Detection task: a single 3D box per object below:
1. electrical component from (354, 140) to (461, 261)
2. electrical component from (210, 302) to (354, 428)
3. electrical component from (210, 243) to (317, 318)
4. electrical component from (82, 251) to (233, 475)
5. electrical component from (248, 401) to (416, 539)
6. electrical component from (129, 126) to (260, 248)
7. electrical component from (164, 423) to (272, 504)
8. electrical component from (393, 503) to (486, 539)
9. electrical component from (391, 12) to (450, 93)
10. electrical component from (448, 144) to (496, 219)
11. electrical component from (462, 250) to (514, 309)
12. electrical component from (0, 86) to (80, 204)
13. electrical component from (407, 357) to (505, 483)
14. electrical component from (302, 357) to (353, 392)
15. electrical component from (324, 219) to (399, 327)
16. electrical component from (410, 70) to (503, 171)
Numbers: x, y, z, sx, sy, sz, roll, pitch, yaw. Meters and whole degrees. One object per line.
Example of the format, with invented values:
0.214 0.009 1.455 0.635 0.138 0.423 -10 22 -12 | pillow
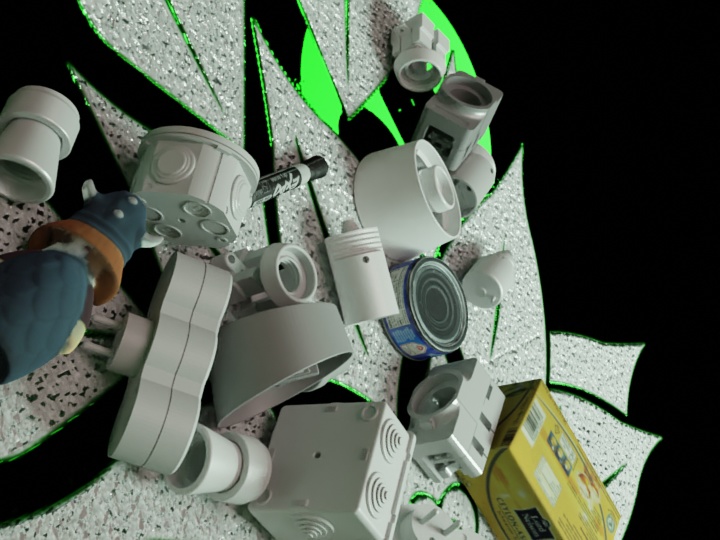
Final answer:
0.044 -0.061 0.928 0.099 0.064 0.099 47 32 -43 | electrical component
-0.053 0.060 0.709 0.099 0.099 0.064 2 69 -52 | electrical component
-0.064 0.009 0.747 0.066 0.055 0.048 51 42 -27 | electrical component
-0.130 0.049 0.651 0.074 0.052 0.138 22 56 -18 | electrical component
-0.019 0.136 0.719 0.048 0.100 0.099 58 37 -40 | electrical component
-0.109 -0.053 0.696 0.080 0.080 0.051 36 55 -39 | electrical component
-0.089 0.123 0.678 0.055 0.045 0.045 24 58 -46 | electrical component
0.043 0.188 0.755 0.138 0.073 0.052 29 41 -13 | electrical component
0.055 -0.198 0.993 0.066 0.048 0.055 37 42 -37 | electrical component
0.103 -0.087 1.010 0.043 0.043 0.081 59 39 -17 | electrical component
0.125 0.004 1.004 0.040 0.040 0.078 62 38 -14 | electrical component
-0.192 -0.073 0.626 0.045 0.045 0.055 40 47 -36 | electrical component
0.076 0.120 0.886 0.055 0.050 0.089 52 41 -26 | electrical component
-0.031 0.064 0.782 0.046 0.040 0.040 -15 88 -60 | electrical component
0.000 0.000 0.843 0.043 0.043 0.081 -8 83 -53 | electrical component
0.091 -0.142 0.990 0.050 0.055 0.089 30 40 9 | electrical component
